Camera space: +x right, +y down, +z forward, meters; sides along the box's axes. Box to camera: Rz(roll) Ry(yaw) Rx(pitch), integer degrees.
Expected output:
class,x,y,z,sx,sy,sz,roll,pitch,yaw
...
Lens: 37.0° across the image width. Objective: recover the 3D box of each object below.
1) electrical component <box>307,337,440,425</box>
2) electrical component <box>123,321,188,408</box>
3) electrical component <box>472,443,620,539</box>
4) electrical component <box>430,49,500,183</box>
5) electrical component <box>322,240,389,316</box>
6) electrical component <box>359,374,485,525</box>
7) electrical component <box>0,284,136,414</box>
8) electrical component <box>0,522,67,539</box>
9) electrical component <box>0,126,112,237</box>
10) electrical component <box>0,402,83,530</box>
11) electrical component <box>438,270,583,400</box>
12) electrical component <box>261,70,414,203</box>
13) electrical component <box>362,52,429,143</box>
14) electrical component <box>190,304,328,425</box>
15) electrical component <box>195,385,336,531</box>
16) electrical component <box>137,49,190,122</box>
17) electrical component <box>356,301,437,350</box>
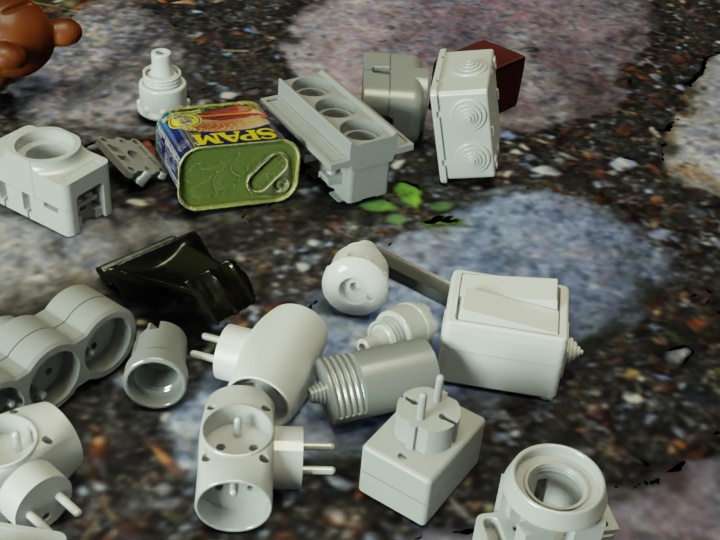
class,x,y,z,sx,sy,sz,roll,pitch,yaw
electrical component,0.006,0.072,0.686,0.081,0.043,0.043,-10,39,-19
electrical component,-0.130,0.060,0.692,0.040,0.040,0.046,1,31,-5
electrical component,0.106,0.135,0.601,0.078,0.057,0.058,-4,38,-11
electrical component,0.093,-0.135,0.927,0.048,0.099,0.099,-2,35,12
electrical component,0.000,0.000,0.782,0.048,0.048,0.062,8,30,5
electrical component,0.038,0.095,0.631,0.047,0.076,0.066,25,41,25
electrical component,-0.217,0.052,0.680,0.074,0.052,0.138,27,42,27
electrical component,-0.179,0.171,0.523,0.050,0.055,0.089,8,37,4
electrical component,-0.244,-0.075,0.844,0.089,0.055,0.050,24,41,24
electrical component,-0.188,0.119,0.600,0.079,0.044,0.077,31,44,31
electrical component,0.104,0.041,0.724,0.096,0.061,0.061,9,37,5
electrical component,-0.022,-0.113,0.913,0.079,0.063,0.121,-17,42,-27
electrical component,0.031,-0.158,0.987,0.059,0.053,0.095,4,37,-1
electrical component,-0.070,0.057,0.697,0.079,0.043,0.077,13,37,11
electrical component,-0.054,0.109,0.629,0.079,0.044,0.077,2,37,-5
electrical component,-0.178,-0.168,0.971,0.048,0.062,0.048,3,37,-2
electrical component,0.022,0.044,0.727,0.035,0.035,0.061,33,35,32
